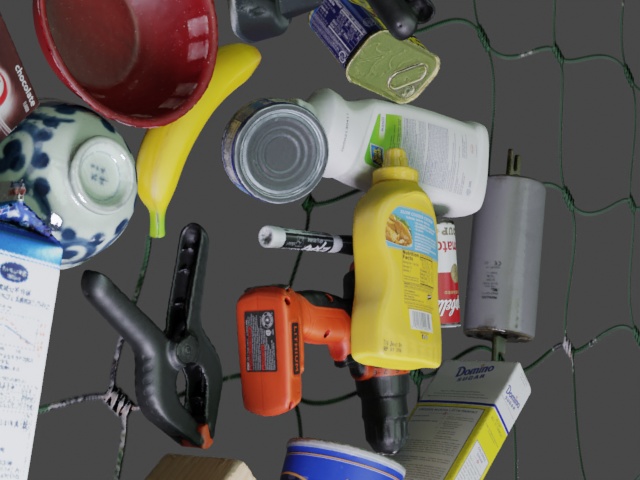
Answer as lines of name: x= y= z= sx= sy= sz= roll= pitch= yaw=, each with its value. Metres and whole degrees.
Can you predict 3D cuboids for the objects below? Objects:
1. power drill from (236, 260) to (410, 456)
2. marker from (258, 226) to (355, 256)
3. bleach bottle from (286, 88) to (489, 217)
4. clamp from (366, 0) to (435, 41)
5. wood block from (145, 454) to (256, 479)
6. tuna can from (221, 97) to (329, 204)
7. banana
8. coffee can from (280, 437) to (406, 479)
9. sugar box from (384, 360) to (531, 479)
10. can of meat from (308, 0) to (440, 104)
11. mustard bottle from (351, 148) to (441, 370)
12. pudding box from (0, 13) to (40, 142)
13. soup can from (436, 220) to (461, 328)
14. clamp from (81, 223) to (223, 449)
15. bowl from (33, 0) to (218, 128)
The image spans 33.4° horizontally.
power drill: x=0.012 y=0.106 z=0.932 sx=0.187 sy=0.057 sz=0.184 roll=1 pitch=82 yaw=-51
marker: x=-0.006 y=0.001 z=0.949 sx=0.120 sy=0.020 sz=0.020 roll=6 pitch=82 yaw=-48
bleach bottle: x=0.060 y=-0.092 z=1.001 sx=0.250 sy=0.068 sz=0.102 roll=16 pitch=74 yaw=-44
clamp: x=0.028 y=-0.261 z=0.948 sx=0.210 sy=0.036 sz=0.164 roll=49 pitch=19 yaw=2
wood block: x=-0.119 y=0.256 z=0.744 sx=0.205 sy=0.091 sz=0.090 roll=-50 pitch=121 yaw=-38
tuna can: x=-0.036 y=-0.073 z=0.882 sx=0.086 sy=0.034 sz=0.086 roll=-6 pitch=105 yaw=-21
banana: x=-0.099 y=-0.099 z=0.841 sx=0.069 sy=0.037 sz=0.197 roll=89 pitch=24 yaw=-59
coffee can: x=0.006 y=0.245 z=0.876 sx=0.102 sy=0.103 sz=0.140 roll=33 pitch=63 yaw=-41
sugar box: x=0.126 y=0.188 z=1.025 sx=0.176 sy=0.094 sz=0.048 roll=-47 pitch=121 yaw=-40
can of meat: x=0.048 y=-0.179 z=0.971 sx=0.101 sy=0.057 sz=0.084 roll=15 pitch=32 yaw=-47
mustard bottle: x=0.066 y=0.013 z=0.925 sx=0.096 sy=0.058 sz=0.191 roll=16 pitch=70 yaw=-47
pudding box: x=-0.232 y=-0.105 z=0.664 sx=0.090 sy=0.039 sz=0.113 roll=-55 pitch=149 yaw=-35
soup can: x=0.099 y=0.034 z=1.027 sx=0.068 sy=0.069 sz=0.102 roll=1 pitch=85 yaw=-48
clamp: x=-0.108 y=0.074 z=0.813 sx=0.120 sy=0.039 sz=0.171 roll=-36 pitch=119 yaw=-38
bowl: x=-0.150 y=-0.158 z=0.774 sx=0.161 sy=0.055 sz=0.162 roll=6 pitch=82 yaw=-48
